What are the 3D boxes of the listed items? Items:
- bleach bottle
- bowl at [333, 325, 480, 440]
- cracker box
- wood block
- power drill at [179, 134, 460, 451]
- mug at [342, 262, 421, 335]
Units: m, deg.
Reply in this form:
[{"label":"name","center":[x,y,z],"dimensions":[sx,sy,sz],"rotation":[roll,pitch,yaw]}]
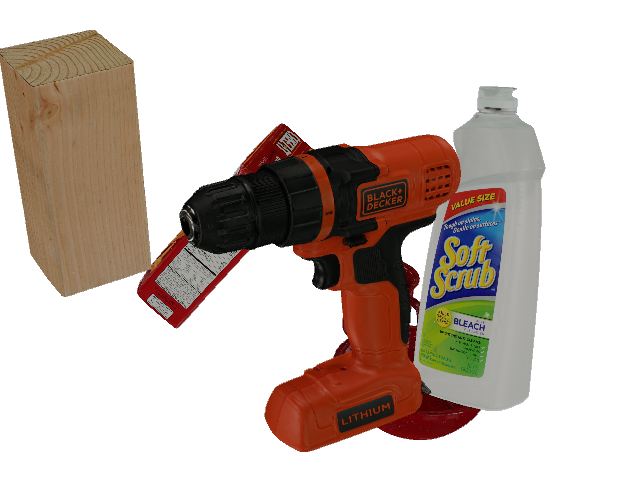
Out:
[{"label":"bleach bottle","center":[0.127,0.003,0.855],"dimensions":[0.103,0.251,0.067],"rotation":[12,15,41]},{"label":"bowl","center":[0.091,0.144,1.030],"dimensions":[0.162,0.055,0.162],"rotation":[3,25,-2]},{"label":"cracker box","center":[-0.105,-0.020,1.226],"dimensions":[0.072,0.214,0.164],"rotation":[40,26,-6]},{"label":"wood block","center":[-0.214,-0.067,0.944],"dimensions":[0.090,0.206,0.090],"rotation":[-19,37,-27]},{"label":"power drill","center":[0.003,0.034,0.656],"dimensions":[0.184,0.188,0.057],"rotation":[-14,29,-27]},{"label":"mug","center":[0.079,0.080,1.287],"dimensions":[0.117,0.081,0.093],"rotation":[24,33,33]}]
